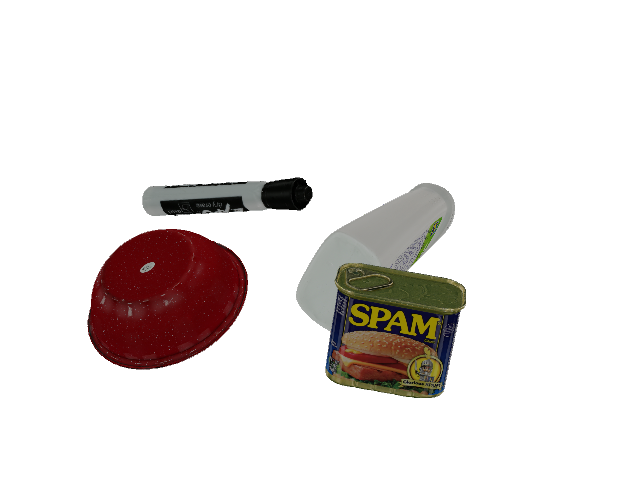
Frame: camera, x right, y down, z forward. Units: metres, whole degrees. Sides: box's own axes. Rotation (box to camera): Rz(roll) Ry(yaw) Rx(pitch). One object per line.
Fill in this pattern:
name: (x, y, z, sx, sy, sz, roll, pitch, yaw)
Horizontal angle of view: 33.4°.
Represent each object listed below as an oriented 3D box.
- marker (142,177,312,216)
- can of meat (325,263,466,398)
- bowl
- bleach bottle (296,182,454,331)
marker: (-0.057, -0.026, 0.637, 0.121, 0.020, 0.020, -1, -1, 35)
can of meat: (0.057, 0.072, 0.841, 0.102, 0.084, 0.057, 10, 23, 4)
bowl: (-0.152, 0.041, 0.999, 0.162, 0.162, 0.055, 0, -43, 21)
bleach bottle: (0.073, 0.003, 1.074, 0.068, 0.103, 0.250, 37, 30, 13)
